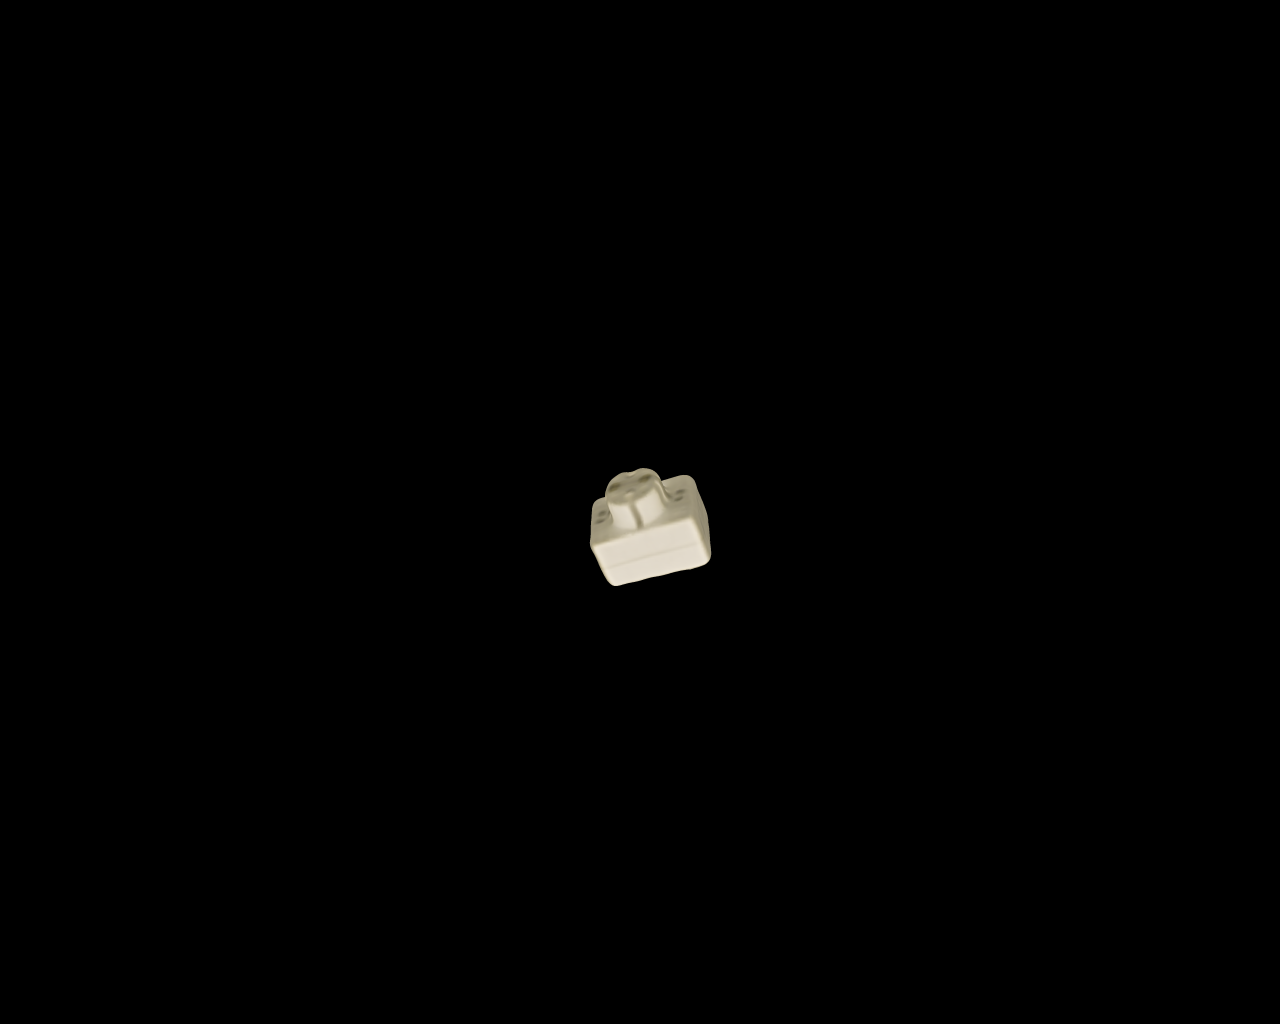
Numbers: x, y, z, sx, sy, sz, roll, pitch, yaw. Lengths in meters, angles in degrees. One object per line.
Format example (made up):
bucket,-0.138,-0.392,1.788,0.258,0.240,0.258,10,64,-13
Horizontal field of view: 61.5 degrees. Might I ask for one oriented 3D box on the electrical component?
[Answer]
electrical component,0.001,-0.003,0.650,0.066,0.076,0.047,-15,36,11
